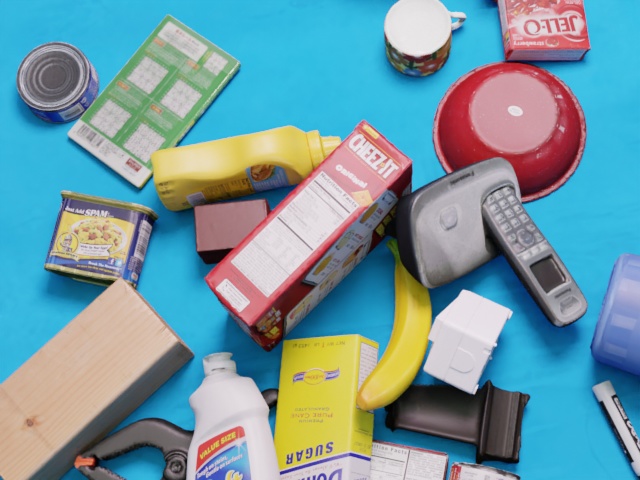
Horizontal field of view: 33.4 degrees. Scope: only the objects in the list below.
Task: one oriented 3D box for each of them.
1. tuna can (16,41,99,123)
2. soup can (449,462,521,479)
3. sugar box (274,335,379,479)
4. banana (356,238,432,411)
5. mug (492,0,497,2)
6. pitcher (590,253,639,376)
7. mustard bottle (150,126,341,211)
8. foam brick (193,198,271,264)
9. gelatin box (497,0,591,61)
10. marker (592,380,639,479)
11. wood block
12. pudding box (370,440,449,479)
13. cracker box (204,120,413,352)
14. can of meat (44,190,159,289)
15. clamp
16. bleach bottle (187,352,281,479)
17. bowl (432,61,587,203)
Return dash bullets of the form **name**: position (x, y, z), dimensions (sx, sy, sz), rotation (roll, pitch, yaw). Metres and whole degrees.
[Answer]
- **tuna can**: position (-0.290, -0.174, 1.178), dimensions (0.086, 0.034, 0.086), rotation (-2, 74, 5)
- **soup can**: position (0.146, 0.264, 0.992), dimensions (0.068, 0.068, 0.102), rotation (11, 75, 8)
- **sugar box**: position (0.003, 0.183, 1.020), dimensions (0.094, 0.048, 0.176), rotation (-9, 65, 35)
- **banana**: position (0.076, 0.092, 1.036), dimensions (0.069, 0.037, 0.197), rotation (27, 48, -17)
- **mug**: position (0.202, -0.313, 1.132), dimensions (0.117, 0.093, 0.081), rotation (9, 65, -32)
- **pitcher**: position (0.378, 0.096, 0.975), dimensions (0.243, 0.149, 0.145), rotation (16, 66, 15)
- **mustard bottle**: position (-0.071, -0.078, 1.096), dimensions (0.191, 0.096, 0.058), rotation (-11, 72, 2)
- **foam brick**: position (-0.087, -0.009, 1.101), dimensions (0.078, 0.053, 0.051), rotation (-5, 74, 4)
- **gelatin box**: position (0.238, -0.229, 1.134), dimensions (0.089, 0.030, 0.073), rotation (-1, 73, -7)
- **marker**: position (0.297, 0.193, 1.022), dimensions (0.020, 0.020, 0.121), rotation (-23, 73, -1)
- **wood block**: position (-0.236, 0.145, 1.053), dimensions (0.206, 0.090, 0.091), rotation (-42, 76, -7)
- **pudding box**: position (0.070, 0.252, 1.019), dimensions (0.090, 0.039, 0.113), rotation (10, 73, 11)
- **cracker box**: position (-0.007, 0.001, 1.032), dimensions (0.072, 0.164, 0.213), rotation (43, 82, 13)
- **can of meat**: position (-0.229, 0.002, 1.110), dimensions (0.102, 0.057, 0.084), rotation (10, 78, 9)
- **clamp**: position (-0.133, 0.233, 1.045), dimensions (0.210, 0.036, 0.164), rotation (-4, 73, 1)
- **bleach bottle**: position (-0.085, 0.231, 0.991), dimensions (0.103, 0.068, 0.251), rotation (-17, 71, 20)
- **bowl**: position (0.198, -0.122, 1.103), dimensions (0.162, 0.055, 0.162), rotation (-1, 74, 5)
